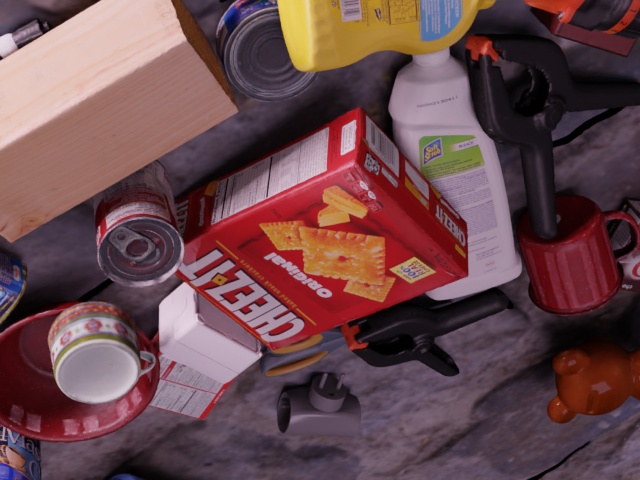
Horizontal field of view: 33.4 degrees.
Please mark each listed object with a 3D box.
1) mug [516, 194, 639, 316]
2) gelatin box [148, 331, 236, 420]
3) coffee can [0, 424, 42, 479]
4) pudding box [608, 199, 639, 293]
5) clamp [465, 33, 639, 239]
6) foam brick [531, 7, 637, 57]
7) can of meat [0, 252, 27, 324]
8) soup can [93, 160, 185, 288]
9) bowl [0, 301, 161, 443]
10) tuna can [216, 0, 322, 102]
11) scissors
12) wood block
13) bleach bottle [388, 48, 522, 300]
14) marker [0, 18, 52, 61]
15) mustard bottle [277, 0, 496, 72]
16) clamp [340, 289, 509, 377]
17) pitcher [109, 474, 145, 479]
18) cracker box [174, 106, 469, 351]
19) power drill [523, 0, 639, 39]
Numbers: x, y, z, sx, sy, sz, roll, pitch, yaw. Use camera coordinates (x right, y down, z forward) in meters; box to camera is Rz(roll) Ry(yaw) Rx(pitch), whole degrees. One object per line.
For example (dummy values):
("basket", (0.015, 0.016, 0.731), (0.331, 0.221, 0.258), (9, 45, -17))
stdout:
("mug", (0.245, 0.007, 1.010), (0.117, 0.093, 0.081), (-19, 124, 9))
("gelatin box", (-0.134, 0.132, 1.035), (0.089, 0.030, 0.073), (21, 119, -28))
("coffee can", (-0.309, 0.226, 0.986), (0.102, 0.140, 0.103), (-8, 127, -10))
("pudding box", (0.338, 0.010, 1.070), (0.113, 0.039, 0.090), (9, 123, -22))
("clamp", (0.197, -0.117, 0.910), (0.164, 0.036, 0.209), (-50, 128, -5))
("foam brick", (0.224, -0.192, 0.880), (0.078, 0.053, 0.051), (11, 122, -22))
("can of meat", (-0.310, 0.043, 0.904), (0.083, 0.057, 0.102), (32, 113, -35))
("soup can", (-0.150, -0.019, 0.872), (0.068, 0.102, 0.068), (-8, 127, -10))
("bowl", (-0.229, 0.110, 0.976), (0.162, 0.055, 0.162), (-8, 127, -10))
("tuna can", (-0.038, -0.153, 0.847), (0.086, 0.034, 0.086), (-8, 127, -10))
("scissors", (0.031, 0.083, 1.038), (0.202, 0.016, 0.096), (-24, 151, 3))
("wood block", (-0.179, -0.099, 0.802), (0.206, 0.090, 0.090), (-29, 143, 7))
("bleach bottle", (0.118, -0.067, 0.938), (0.102, 0.068, 0.251), (-17, 126, -7))
("marker", (-0.258, -0.136, 0.808), (0.121, 0.020, 0.020), (-25, 128, 3))
("mustard bottle", (0.064, -0.189, 0.818), (0.191, 0.058, 0.096), (-13, 98, -23))
("clamp", (0.103, 0.086, 1.044), (0.171, 0.039, 0.120), (8, 124, -39))
("pitcher", (-0.141, 0.344, 1.140), (0.242, 0.145, 0.149), (33, 99, -29))
("cracker box", (-0.006, 0.001, 0.906), (0.214, 0.072, 0.164), (-24, 131, 29))
("power drill", (0.175, -0.208, 0.769), (0.184, 0.188, 0.057), (14, 119, -23))
